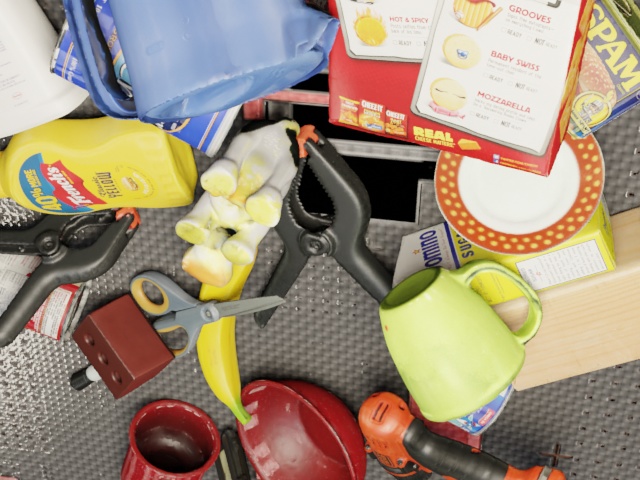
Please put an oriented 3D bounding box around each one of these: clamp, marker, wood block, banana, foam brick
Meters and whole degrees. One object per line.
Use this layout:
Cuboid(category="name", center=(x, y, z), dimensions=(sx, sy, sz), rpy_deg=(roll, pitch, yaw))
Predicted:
Cuboid(category="clamp", center=(-0.238, 0.022, 0.947), dimensions=(0.171, 0.120, 0.039), rpy_deg=(-19, 162, 0))
Cuboid(category="marker", center=(-0.207, 0.122, 1.070), dimensions=(0.121, 0.020, 0.020), rpy_deg=(-29, 114, 27))
Cuboid(category="wood block", center=(0.243, 0.041, 0.879), dimensions=(0.206, 0.090, 0.090), rpy_deg=(-19, 117, 23))
Cuboid(category="banana", center=(-0.086, 0.075, 0.994), dimensions=(0.070, 0.037, 0.198), rpy_deg=(18, 121, 28))
Cuboid(category="clamp", center=(-0.006, 0.001, 0.935), dimensions=(0.165, 0.036, 0.210), rpy_deg=(-6, 119, 23))
Cuboid(category="foam brick", center=(-0.186, 0.101, 1.007), dimensions=(0.078, 0.051, 0.053), rpy_deg=(52, 137, 7))

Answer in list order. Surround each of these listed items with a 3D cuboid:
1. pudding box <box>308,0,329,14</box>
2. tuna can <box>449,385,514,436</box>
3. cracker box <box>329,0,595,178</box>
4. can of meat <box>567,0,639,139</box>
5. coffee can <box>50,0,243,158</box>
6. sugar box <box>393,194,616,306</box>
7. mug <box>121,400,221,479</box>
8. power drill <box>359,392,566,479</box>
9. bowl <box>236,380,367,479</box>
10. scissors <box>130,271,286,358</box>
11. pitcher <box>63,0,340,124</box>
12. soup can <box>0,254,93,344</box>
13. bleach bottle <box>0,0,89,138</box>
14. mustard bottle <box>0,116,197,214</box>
Cuboid(category="pudding box", center=(0.000, -0.229, 0.749), dimensions=(0.090, 0.039, 0.114), rpy_deg=(40, 132, 34))
Cuboid(category="tuna can", center=(0.143, 0.131, 0.963), dimensions=(0.033, 0.086, 0.086), rpy_deg=(29, 125, -7))
Cuboid(category="cracker box", center=(0.092, -0.157, 0.690), dimensions=(0.164, 0.072, 0.214), rpy_deg=(16, 137, 16))
Cuboid(category="can of meat", center=(0.198, -0.135, 0.781), dimensions=(0.084, 0.057, 0.102), rpy_deg=(-33, 99, 32))
Cuboid(category="coffee can", center=(-0.121, -0.141, 0.822), dimensions=(0.140, 0.102, 0.103), rpy_deg=(27, 125, -7))
Cuboid(category="sugar box", center=(0.148, 0.009, 0.875), dimensions=(0.176, 0.093, 0.048), rpy_deg=(-17, 118, 21))
Cuboid(category="mug", center=(-0.156, 0.232, 1.079), dimensions=(0.093, 0.117, 0.082), rpy_deg=(13, 132, -13))
Cuboid(category="power drill", center=(0.131, 0.216, 0.977), dimensions=(0.188, 0.057, 0.184), rpy_deg=(20, 160, 26))
Cuboid(category="bowl", center=(-0.008, 0.194, 1.032), dimensions=(0.162, 0.055, 0.162), rpy_deg=(28, 133, 34))
Cuboid(category="scissors", center=(-0.111, 0.050, 0.961), dimensions=(0.202, 0.016, 0.096), rpy_deg=(-34, 89, 47))
Cuboid(category="pitcher", center=(-0.101, -0.203, 0.714), dimensions=(0.149, 0.145, 0.243), rpy_deg=(-18, 90, -19))
Cuboid(category="soup can", center=(-0.275, 0.048, 1.004), dimensions=(0.102, 0.068, 0.069), rpy_deg=(21, 125, -3))
Cuboid(category="bleach bottle", center=(-0.283, -0.206, 0.836), dimensions=(0.103, 0.068, 0.251), rpy_deg=(-15, 118, 23))
Cuboid(category="mustard bottle", center=(-0.208, -0.063, 0.912), dimensions=(0.192, 0.058, 0.096), rpy_deg=(-4, 143, 12))
